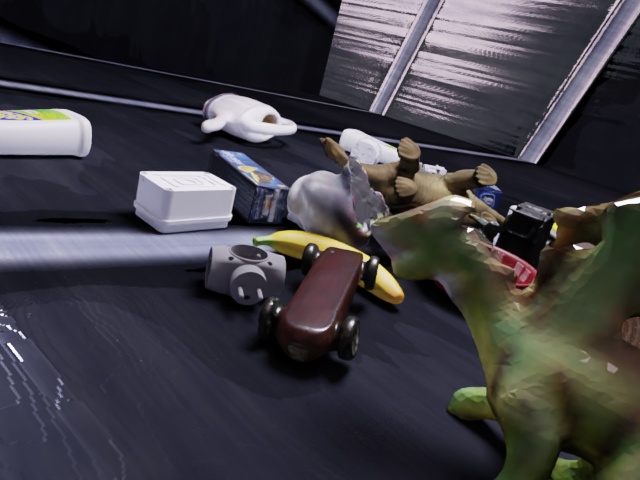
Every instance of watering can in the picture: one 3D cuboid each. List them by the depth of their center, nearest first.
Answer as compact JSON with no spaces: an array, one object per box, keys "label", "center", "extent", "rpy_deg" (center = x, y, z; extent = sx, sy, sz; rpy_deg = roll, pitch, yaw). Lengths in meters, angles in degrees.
[{"label":"watering can","center":[-0.215,-0.311,1.316],"extent":[0.226,0.102,0.350],"rpy_deg":[26,22,33]}]

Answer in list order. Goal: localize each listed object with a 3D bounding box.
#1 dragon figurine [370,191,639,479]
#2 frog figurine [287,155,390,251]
[{"label":"dragon figurine","center":[0.207,0.084,0.324],"extent":[0.413,0.240,0.122],"rpy_deg":[23,14,29]},{"label":"frog figurine","center":[0.002,-0.037,0.732],"extent":[0.158,0.125,0.136],"rpy_deg":[-13,-33,39]}]
